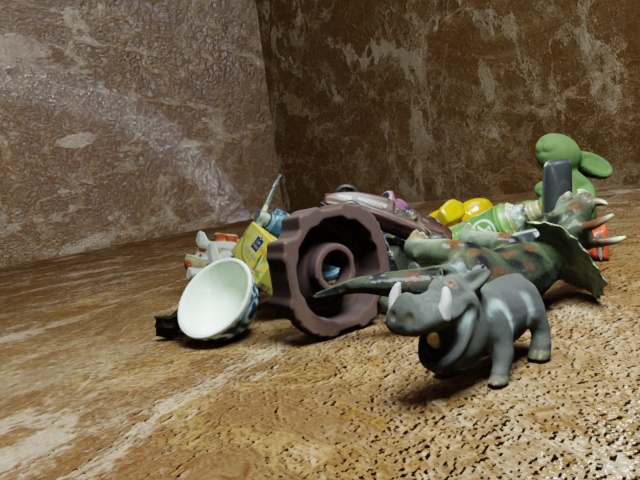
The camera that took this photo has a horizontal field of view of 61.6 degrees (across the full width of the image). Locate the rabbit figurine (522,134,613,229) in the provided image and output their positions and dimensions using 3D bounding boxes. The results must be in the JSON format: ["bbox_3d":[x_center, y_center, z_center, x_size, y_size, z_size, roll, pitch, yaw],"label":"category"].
[{"bbox_3d":[0.439,-0.106,0.947,0.159,0.170,0.121,-14,9,-23],"label":"rabbit figurine"}]

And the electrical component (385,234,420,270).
[{"bbox_3d":[0.149,0.026,0.980,0.045,0.102,0.078,-7,31,31],"label":"electrical component"}]

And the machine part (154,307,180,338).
[{"bbox_3d":[-0.196,0.102,0.808,0.039,0.084,0.139,23,23,10],"label":"machine part"}]

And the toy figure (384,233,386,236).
[{"bbox_3d":[0.146,-0.010,1.038,0.154,0.058,0.064,-24,-15,10],"label":"toy figure"}]

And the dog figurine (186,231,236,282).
[{"bbox_3d":[-0.127,0.066,0.977,0.190,0.121,0.172,9,32,-29],"label":"dog figurine"}]

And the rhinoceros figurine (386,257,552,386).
[{"bbox_3d":[0.142,0.072,0.492,0.190,0.112,0.073,-2,4,-37],"label":"rhinoceros figurine"}]

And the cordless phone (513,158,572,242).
[{"bbox_3d":[0.349,-0.032,0.849,0.147,0.184,0.089,-8,11,-14],"label":"cordless phone"}]

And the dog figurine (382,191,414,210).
[{"bbox_3d":[0.201,-0.021,1.283,0.108,0.192,0.219,-38,-37,24],"label":"dog figurine"}]

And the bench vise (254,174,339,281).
[{"bbox_3d":[-0.008,0.006,1.006,0.223,0.129,0.241,40,-6,-32],"label":"bench vise"}]

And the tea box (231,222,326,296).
[{"bbox_3d":[-0.071,0.041,0.853,0.098,0.068,0.170,36,0,-28],"label":"tea box"}]

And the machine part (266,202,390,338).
[{"bbox_3d":[0.012,0.037,0.695,0.179,0.179,0.056,-11,6,-34],"label":"machine part"}]

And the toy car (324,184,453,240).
[{"bbox_3d":[0.104,-0.033,0.793,0.202,0.053,0.089,22,24,-8],"label":"toy car"}]

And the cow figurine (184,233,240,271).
[{"bbox_3d":[-0.187,0.050,1.098,0.195,0.127,0.086,6,-4,-41],"label":"cow figurine"}]

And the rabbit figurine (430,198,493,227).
[{"bbox_3d":[0.307,-0.029,1.179,0.173,0.122,0.162,-33,-5,-26],"label":"rabbit figurine"}]

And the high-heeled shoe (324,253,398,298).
[{"bbox_3d":[0.035,0.042,0.827,0.145,0.086,0.249,-30,41,11],"label":"high-heeled shoe"}]

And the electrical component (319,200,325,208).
[{"bbox_3d":[0.019,-0.002,1.156,0.115,0.134,0.058,31,10,4],"label":"electrical component"}]

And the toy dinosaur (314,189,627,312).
[{"bbox_3d":[0.210,0.045,0.672,0.405,0.131,0.192,-18,11,-29],"label":"toy dinosaur"}]
